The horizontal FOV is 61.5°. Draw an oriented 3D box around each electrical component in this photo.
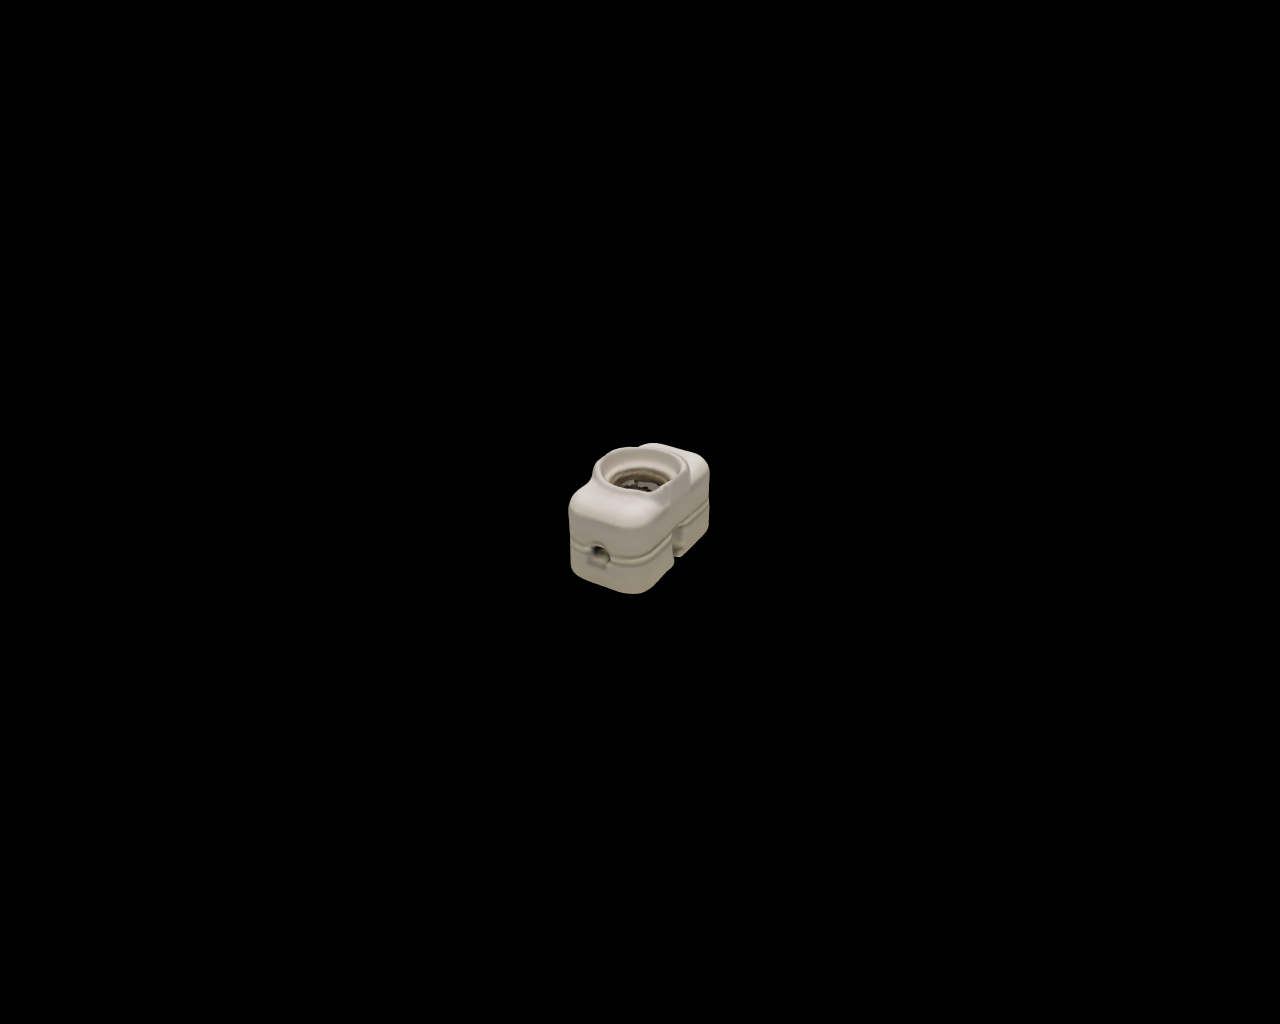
[{"bbox_3d":[0.001,-0.003,0.650,0.054,0.059,0.095,18,36,27],"label":"electrical component"}]
